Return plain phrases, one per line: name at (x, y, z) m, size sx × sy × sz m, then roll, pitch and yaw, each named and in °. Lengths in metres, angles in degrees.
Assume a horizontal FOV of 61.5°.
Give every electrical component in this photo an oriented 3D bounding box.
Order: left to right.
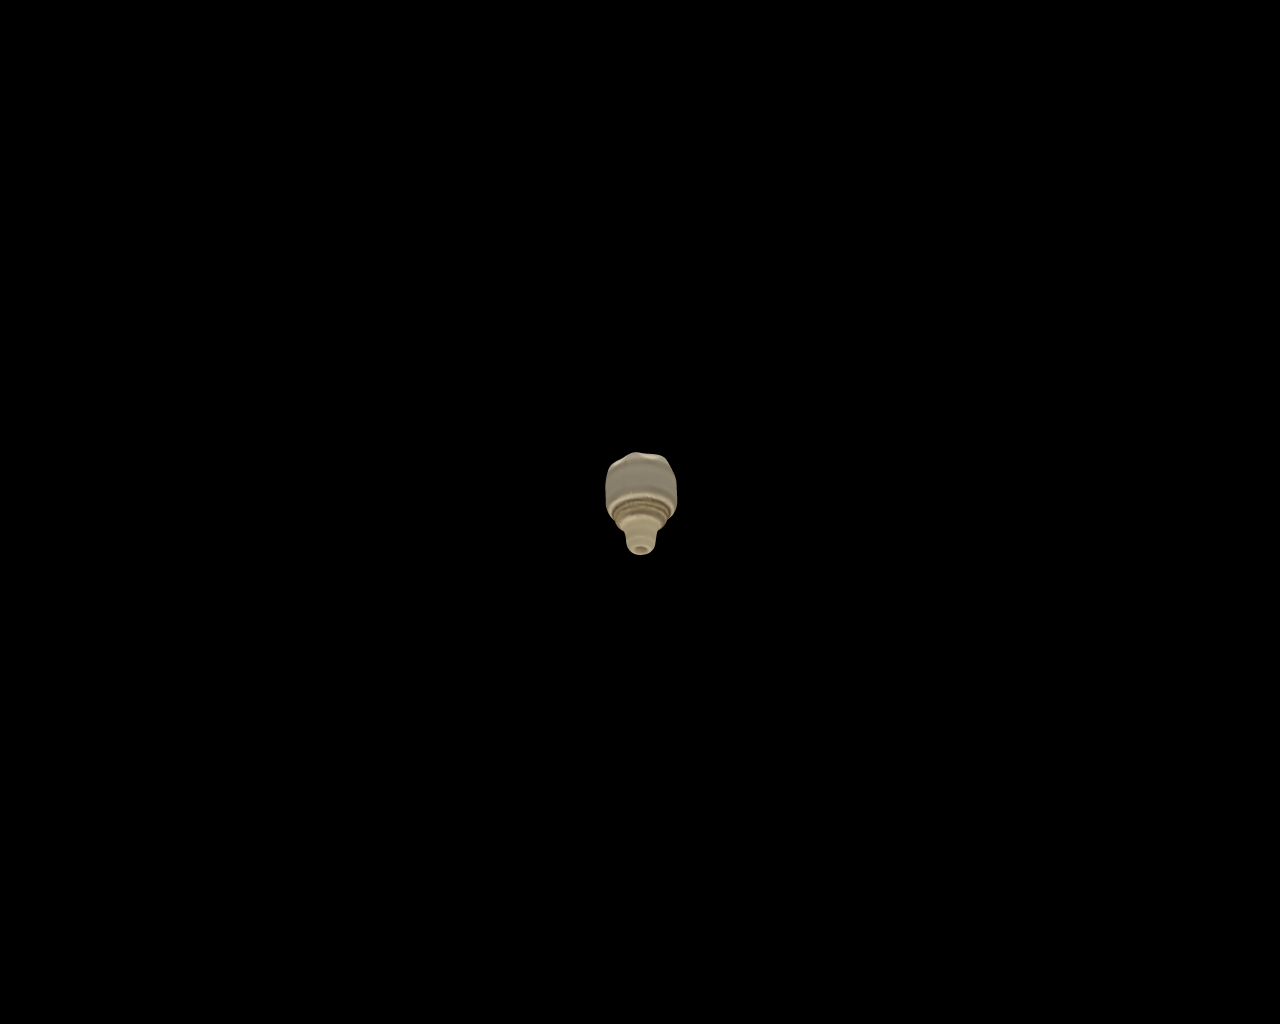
electrical component at (0.001, -0.003, 0.650) m, size 0.043 × 0.062 × 0.043 m, roll 0°, pitch -32°, yaw 0°
